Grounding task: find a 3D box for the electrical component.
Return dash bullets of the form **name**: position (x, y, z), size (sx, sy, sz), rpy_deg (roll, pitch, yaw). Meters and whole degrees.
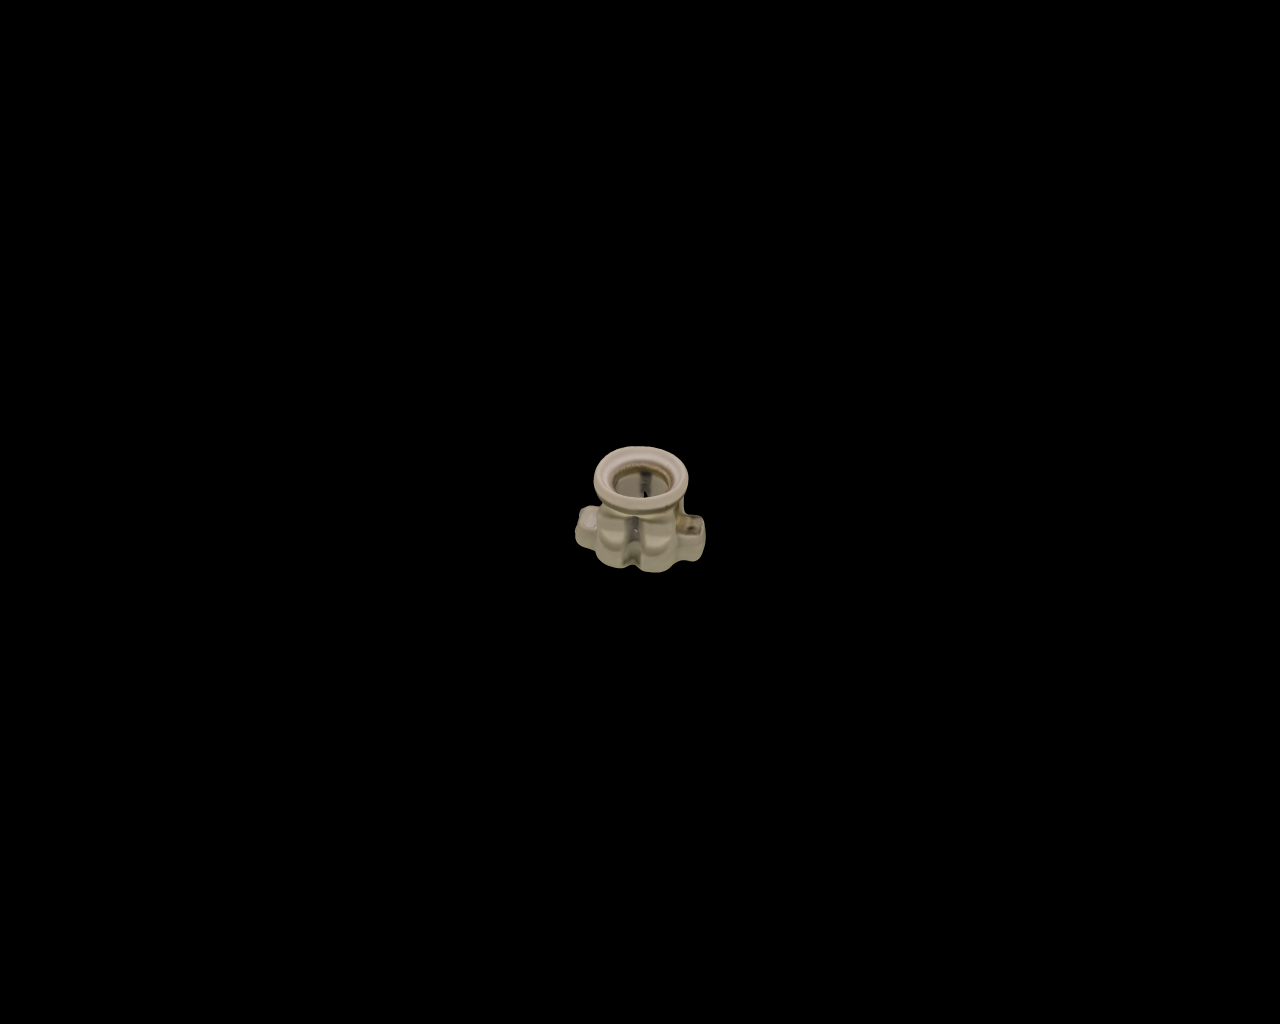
- **electrical component**: position (0.001, -0.003, 0.650), size (0.078, 0.056, 0.058), rpy_deg (7, 40, 9)
